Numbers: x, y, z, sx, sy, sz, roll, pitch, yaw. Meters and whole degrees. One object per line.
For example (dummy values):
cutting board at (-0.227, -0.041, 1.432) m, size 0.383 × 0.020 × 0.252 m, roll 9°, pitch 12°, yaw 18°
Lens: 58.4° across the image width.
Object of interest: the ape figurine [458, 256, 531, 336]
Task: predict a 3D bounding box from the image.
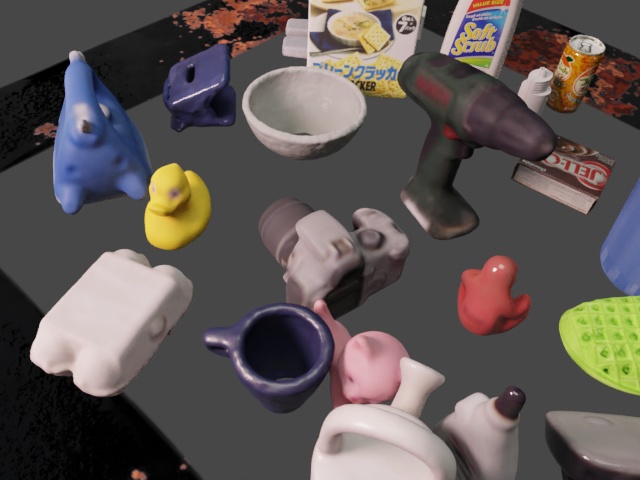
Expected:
ape figurine at (0.183, 0.053, 0.602) m, size 0.076 × 0.092 × 0.077 m, roll -30°, pitch 57°, yaw -26°

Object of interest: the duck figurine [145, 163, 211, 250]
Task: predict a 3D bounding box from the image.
duck figurine at (-0.170, -0.052, 0.672) m, size 0.077 × 0.086 × 0.104 m, roll 13°, pitch 50°, yaw 8°

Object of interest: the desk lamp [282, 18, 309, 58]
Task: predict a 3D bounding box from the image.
desk lamp at (0.045, -0.396, 0.901) m, size 0.203 × 0.214 × 0.118 m, roll 4°, pitch 49°, yaw -1°

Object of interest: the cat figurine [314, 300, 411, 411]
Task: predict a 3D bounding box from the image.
cat figurine at (0.034, 0.107, 0.527) m, size 0.067 × 0.118 × 0.127 m, roll -29°, pitch 57°, yaw -25°

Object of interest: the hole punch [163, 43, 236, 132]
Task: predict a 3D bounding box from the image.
hole punch at (-0.171, -0.219, 0.813) m, size 0.101 × 0.091 × 0.108 m, roll -4°, pitch 49°, yaw -7°

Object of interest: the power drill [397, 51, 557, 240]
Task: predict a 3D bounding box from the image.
power drill at (0.160, -0.103, 0.658) m, size 0.076 × 0.208 × 0.229 m, roll -19°, pitch 53°, yaw -19°

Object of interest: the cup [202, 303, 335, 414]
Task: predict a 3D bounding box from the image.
cup at (-0.048, 0.117, 0.528) m, size 0.117 × 0.095 × 0.091 m, roll 8°, pitch 49°, yaw 3°

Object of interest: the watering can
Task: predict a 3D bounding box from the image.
watering can at (0.044, 0.167, 0.425) m, size 0.101 × 0.194 × 0.173 m, roll 6°, pitch 49°, yaw 1°

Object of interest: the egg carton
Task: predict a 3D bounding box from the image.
egg carton at (-0.200, 0.079, 0.567) m, size 0.107 × 0.069 × 0.150 m, roll 20°, pitch 51°, yaw 13°

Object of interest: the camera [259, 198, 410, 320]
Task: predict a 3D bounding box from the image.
camera at (0.006, 0.002, 0.628) m, size 0.143 × 0.101 × 0.136 m, roll -27°, pitch 56°, yaw -24°

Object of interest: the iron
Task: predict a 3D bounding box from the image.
iron at (-0.290, -0.158, 0.718) m, size 0.119 × 0.141 × 0.257 m, roll -14°, pitch 52°, yaw -15°

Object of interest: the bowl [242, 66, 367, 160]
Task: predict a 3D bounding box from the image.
bowl at (-0.022, -0.162, 0.785) m, size 0.167 × 0.075 × 0.167 m, roll 2°, pitch 49°, yaw -2°

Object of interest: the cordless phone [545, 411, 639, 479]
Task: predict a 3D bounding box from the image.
cordless phone at (0.279, 0.152, 0.461) m, size 0.147 × 0.185 × 0.094 m, roll 3°, pitch 49°, yaw -1°

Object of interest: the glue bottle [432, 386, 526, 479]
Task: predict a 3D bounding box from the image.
glue bottle at (0.129, 0.158, 0.453) m, size 0.037 × 0.173 × 0.078 m, roll -22°, pitch 54°, yaw -21°
